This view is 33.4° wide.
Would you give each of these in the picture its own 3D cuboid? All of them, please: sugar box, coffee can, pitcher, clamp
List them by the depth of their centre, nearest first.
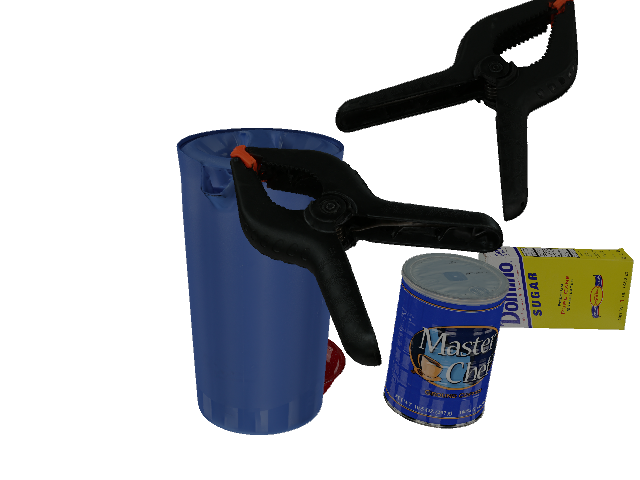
[{"bbox_3d":[0.005,0.000,0.619,0.172,0.039,0.120,24,50,26],"label":"clamp"},{"bbox_3d":[0.138,-0.112,0.812,0.165,0.209,0.036,39,-22,28],"label":"clamp"},{"bbox_3d":[-0.045,0.029,0.894,0.149,0.243,0.145,-7,20,-22],"label":"pitcher"},{"bbox_3d":[0.121,0.096,1.041,0.103,0.140,0.103,6,23,-3],"label":"coffee can"},{"bbox_3d":[0.275,0.057,1.269,0.176,0.093,0.048,0,19,-4],"label":"sugar box"}]

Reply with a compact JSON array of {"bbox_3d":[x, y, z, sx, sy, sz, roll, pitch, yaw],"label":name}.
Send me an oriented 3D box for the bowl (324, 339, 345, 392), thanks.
[{"bbox_3d":[-0.051,0.166,1.327,0.162,0.055,0.162,3,22,-2],"label":"bowl"}]
